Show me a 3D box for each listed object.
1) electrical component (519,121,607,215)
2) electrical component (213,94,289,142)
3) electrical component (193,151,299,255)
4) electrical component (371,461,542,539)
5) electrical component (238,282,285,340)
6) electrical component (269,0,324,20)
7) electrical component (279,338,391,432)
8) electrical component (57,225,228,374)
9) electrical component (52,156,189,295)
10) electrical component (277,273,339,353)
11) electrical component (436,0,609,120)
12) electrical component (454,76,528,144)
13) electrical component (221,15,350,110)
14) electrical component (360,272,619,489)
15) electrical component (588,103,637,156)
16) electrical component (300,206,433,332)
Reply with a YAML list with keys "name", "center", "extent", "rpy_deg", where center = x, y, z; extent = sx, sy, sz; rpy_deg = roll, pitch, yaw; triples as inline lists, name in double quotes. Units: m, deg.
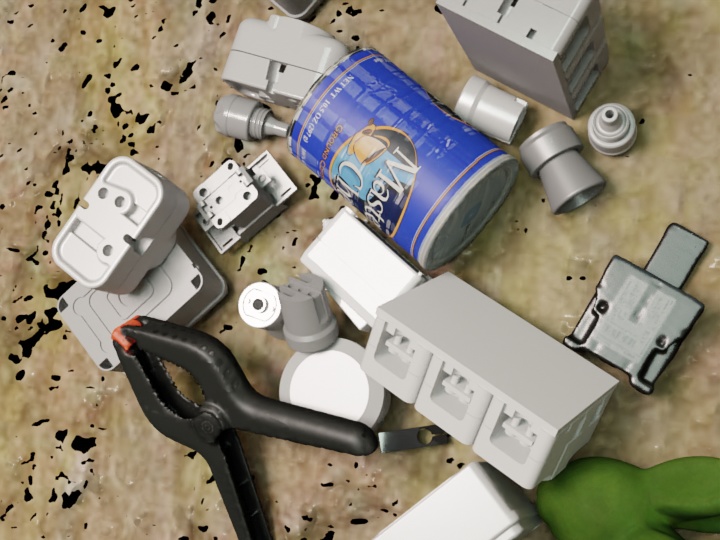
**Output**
- name: "electrical component"
  center: [0.148, -0.075, 0.789]
  extent: [0.045, 0.045, 0.055]
  rpy_deg: [-31, 75, 10]
- name: "electrical component"
  center: [-0.085, -0.119, 0.865]
  extent: [0.061, 0.035, 0.035]
  rpy_deg: [17, 87, 15]
- name: "electrical component"
  center: [-0.095, -0.055, 0.844]
  extent: [0.081, 0.064, 0.042]
  rpy_deg: [-41, 77, 8]
- name: "electrical component"
  center: [0.063, 0.185, 0.745]
  extent: [0.109, 0.109, 0.056]
  rpy_deg: [-39, 72, 7]
- name: "electrical component"
  center: [-0.067, 0.029, 0.824]
  extent: [0.044, 0.065, 0.044]
  rpy_deg: [-2, 82, 15]
- name: "electrical component"
  center: [-0.044, -0.267, 0.861]
  extent: [0.078, 0.057, 0.113]
  rpy_deg: [43, 95, 16]
- name: "electrical component"
  center: [-0.016, 0.092, 0.809]
  extent: [0.080, 0.051, 0.080]
  rpy_deg: [-2, 82, 15]
- name: "electrical component"
  center: [-0.171, 0.022, 0.858]
  extent: [0.113, 0.057, 0.078]
  rpy_deg: [-42, 74, 7]
- name: "electrical component"
  center: [-0.175, -0.031, 0.803]
  extent: [0.054, 0.059, 0.095]
  rpy_deg: [36, 93, 17]
- name: "electrical component"
  center: [-0.039, 0.031, 0.783]
  extent: [0.040, 0.046, 0.040]
  rpy_deg: [-8, 36, 6]
- name: "electrical component"
  center: [0.121, -0.170, 0.754]
  extent: [0.089, 0.150, 0.061]
  rpy_deg: [31, 92, 17]
- name: "electrical component"
  center: [0.099, -0.120, 0.812]
  extent: [0.046, 0.040, 0.040]
  rpy_deg: [26, 90, 12]
- name: "electrical component"
  center: [-0.054, -0.162, 0.852]
  extent: [0.095, 0.054, 0.059]
  rpy_deg: [18, 88, 17]
- name: "electrical component"
  center: [0.086, 0.075, 0.747]
  extent: [0.150, 0.089, 0.061]
  rpy_deg: [34, 125, 26]
- name: "electrical component"
  center: [0.181, -0.104, 0.775]
  extent: [0.035, 0.061, 0.035]
  rpy_deg: [-2, 82, 15]
- name: "electrical component"
  center: [0.000, 0.000, 0.811]
  extent: [0.096, 0.062, 0.061]
  rpy_deg: [42, 95, 16]
